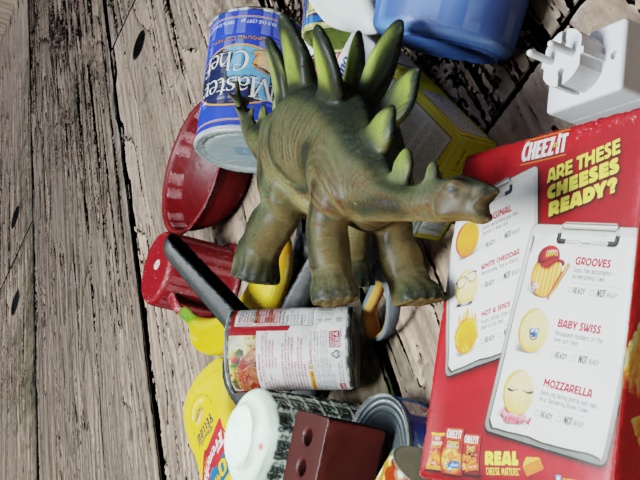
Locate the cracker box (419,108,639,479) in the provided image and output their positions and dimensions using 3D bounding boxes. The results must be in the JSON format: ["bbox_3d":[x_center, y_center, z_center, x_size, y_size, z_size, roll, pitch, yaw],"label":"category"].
[{"bbox_3d":[0.146,0.046,0.628,0.164,0.072,0.213,-12,65,59],"label":"cracker box"}]

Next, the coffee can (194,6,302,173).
[{"bbox_3d":[-0.070,-0.153,1.096,0.103,0.102,0.140,-26,54,56],"label":"coffee can"}]

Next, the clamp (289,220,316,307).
[{"bbox_3d":[-0.006,0.001,0.970,0.120,0.039,0.171,-170,93,-74],"label":"clamp"}]

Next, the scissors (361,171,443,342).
[{"bbox_3d":[0.051,-0.005,0.806,0.202,0.016,0.096,101,152,-44],"label":"scissors"}]

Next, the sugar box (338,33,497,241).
[{"bbox_3d":[0.061,-0.088,0.855,0.093,0.048,0.176,-60,39,25],"label":"sugar box"}]

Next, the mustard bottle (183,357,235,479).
[{"bbox_3d":[-0.077,0.201,0.976,0.096,0.058,0.192,-61,31,23],"label":"mustard bottle"}]

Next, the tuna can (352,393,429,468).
[{"bbox_3d":[0.053,0.157,0.782,0.086,0.033,0.086,-37,45,49],"label":"tuna can"}]

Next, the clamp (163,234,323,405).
[{"bbox_3d":[-0.036,0.079,0.919,0.165,0.036,0.210,-14,95,20],"label":"clamp"}]

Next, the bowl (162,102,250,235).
[{"bbox_3d":[-0.121,-0.076,1.203,0.162,0.055,0.162,-38,45,49],"label":"bowl"}]

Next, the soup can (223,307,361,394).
[{"bbox_3d":[-0.021,0.089,0.863,0.068,0.102,0.068,-3,-90,-82],"label":"soup can"}]

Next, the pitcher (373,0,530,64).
[{"bbox_3d":[0.126,-0.256,0.777,0.149,0.145,0.243,-154,77,-74],"label":"pitcher"}]

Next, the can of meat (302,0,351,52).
[{"bbox_3d":[0.035,-0.217,0.947,0.102,0.057,0.084,-3,72,19],"label":"can of meat"}]

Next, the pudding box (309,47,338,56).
[{"bbox_3d":[0.021,-0.226,1.034,0.090,0.039,0.113,-25,53,57],"label":"pudding box"}]

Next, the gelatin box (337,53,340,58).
[{"bbox_3d":[0.031,-0.125,0.972,0.073,0.030,0.089,23,96,62],"label":"gelatin box"}]

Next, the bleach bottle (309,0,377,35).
[{"bbox_3d":[0.068,-0.295,0.877,0.068,0.102,0.250,17,69,31],"label":"bleach bottle"}]

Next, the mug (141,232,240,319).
[{"bbox_3d":[-0.139,0.047,1.144,0.093,0.081,0.117,-55,33,33],"label":"mug"}]

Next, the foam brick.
[{"bbox_3d":[0.008,0.167,0.766,0.053,0.051,0.078,-2,74,62],"label":"foam brick"}]

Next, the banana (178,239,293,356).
[{"bbox_3d":[-0.075,0.063,0.991,0.198,0.037,0.069,-35,83,45],"label":"banana"}]
